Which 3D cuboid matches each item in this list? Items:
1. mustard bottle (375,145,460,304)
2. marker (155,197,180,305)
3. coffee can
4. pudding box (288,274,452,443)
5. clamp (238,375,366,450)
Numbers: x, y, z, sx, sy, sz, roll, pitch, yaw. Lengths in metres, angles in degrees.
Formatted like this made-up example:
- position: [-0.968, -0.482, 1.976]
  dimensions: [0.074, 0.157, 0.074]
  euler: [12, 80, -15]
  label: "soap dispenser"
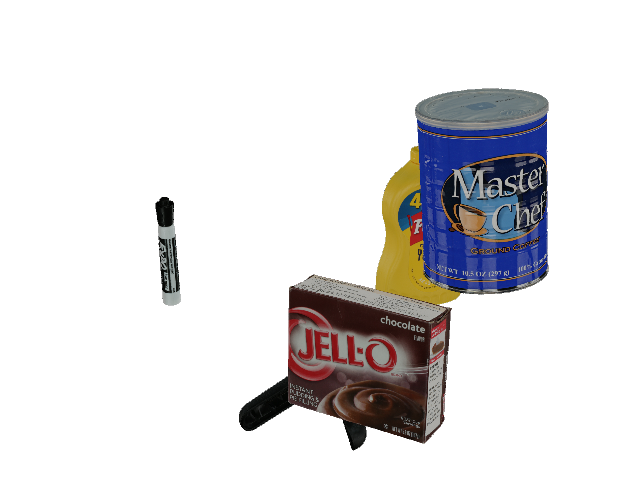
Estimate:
- position: [0.113, -0.026, 1.163]
  dimensions: [0.096, 0.192, 0.058]
  euler: [-4, 19, -19]
  label: "mustard bottle"
- position: [-0.157, 0.011, 1.099]
  dimensions: [0.020, 0.121, 0.020]
  euler: [0, 28, 0]
  label: "marker"
- position: [0.130, -0.041, 0.853]
  dimensions: [0.103, 0.140, 0.103]
  euler: [-4, 21, 2]
  label: "coffee can"
- position: [0.032, 0.080, 0.737]
  dimensions: [0.114, 0.090, 0.039]
  euler: [11, 23, 27]
  label: "pudding box"
- position: [0.015, 0.129, 0.994]
  dimensions: [0.120, 0.039, 0.171]
  euler: [17, 45, 25]
  label: "clamp"
